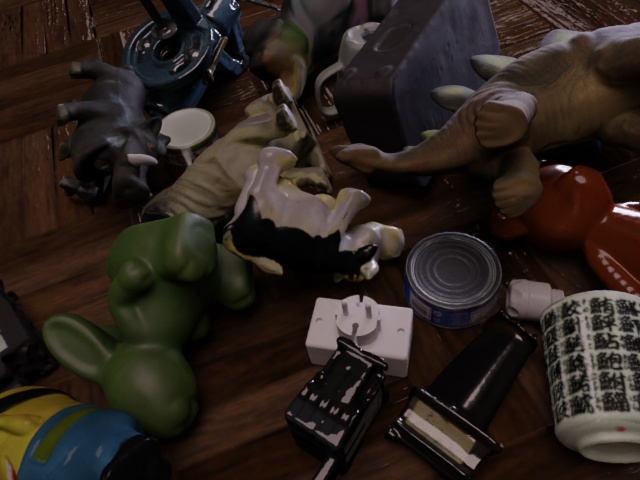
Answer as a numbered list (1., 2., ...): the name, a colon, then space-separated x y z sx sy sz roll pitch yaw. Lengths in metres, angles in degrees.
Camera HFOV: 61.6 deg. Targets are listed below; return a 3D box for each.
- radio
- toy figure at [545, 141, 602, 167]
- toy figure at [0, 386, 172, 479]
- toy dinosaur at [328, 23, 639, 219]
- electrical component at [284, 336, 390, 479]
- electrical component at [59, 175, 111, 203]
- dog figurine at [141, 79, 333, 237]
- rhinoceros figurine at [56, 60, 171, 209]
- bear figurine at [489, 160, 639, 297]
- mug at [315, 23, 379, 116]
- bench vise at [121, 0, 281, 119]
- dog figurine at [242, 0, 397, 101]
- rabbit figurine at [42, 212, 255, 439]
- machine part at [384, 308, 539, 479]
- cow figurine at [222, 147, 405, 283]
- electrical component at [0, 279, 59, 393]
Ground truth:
1. radio: 0.110 -0.177 0.573 0.073 0.131 0.229 10 57 38
2. toy figure: 0.264 -0.139 0.582 0.064 0.057 0.154 15 50 -12
3. toy figure: -0.186 0.157 0.396 0.180 0.089 0.082 -2 89 27
4. toy dinosaur: 0.232 -0.129 0.449 0.472 0.104 0.199 -14 28 -6
5. electrical component: 0.005 0.140 0.397 0.048 0.074 0.119 26 63 25
6. electrical component: -0.268 -0.090 0.629 0.045 0.078 0.102 17 58 -13
7. dog figurine: -0.096 -0.073 0.575 0.191 0.121 0.172 -25 17 11
8. rhinoceros figurine: -0.217 -0.112 0.568 0.112 0.073 0.190 2 48 -25
9. bear figurine: 0.253 -0.019 0.446 0.120 0.131 0.196 -41 63 -19
10. mug: 0.046 -0.192 0.628 0.110 0.107 0.081 -11 50 -2
11. bench vise: -0.169 -0.267 0.653 0.129 0.240 0.223 31 79 24
12. dog figurine: 0.006 -0.251 0.683 0.109 0.191 0.219 8 74 59
13. rabbit figurine: -0.146 0.076 0.450 0.159 0.121 0.170 -4 67 11
14. machine part: 0.118 0.116 0.419 0.084 0.039 0.139 25 62 35
15. cow figurine: 0.001 -0.001 0.476 0.167 0.068 0.098 27 67 -21
16. electrical component: -0.313 0.111 0.483 0.115 0.058 0.134 -37 56 -16
